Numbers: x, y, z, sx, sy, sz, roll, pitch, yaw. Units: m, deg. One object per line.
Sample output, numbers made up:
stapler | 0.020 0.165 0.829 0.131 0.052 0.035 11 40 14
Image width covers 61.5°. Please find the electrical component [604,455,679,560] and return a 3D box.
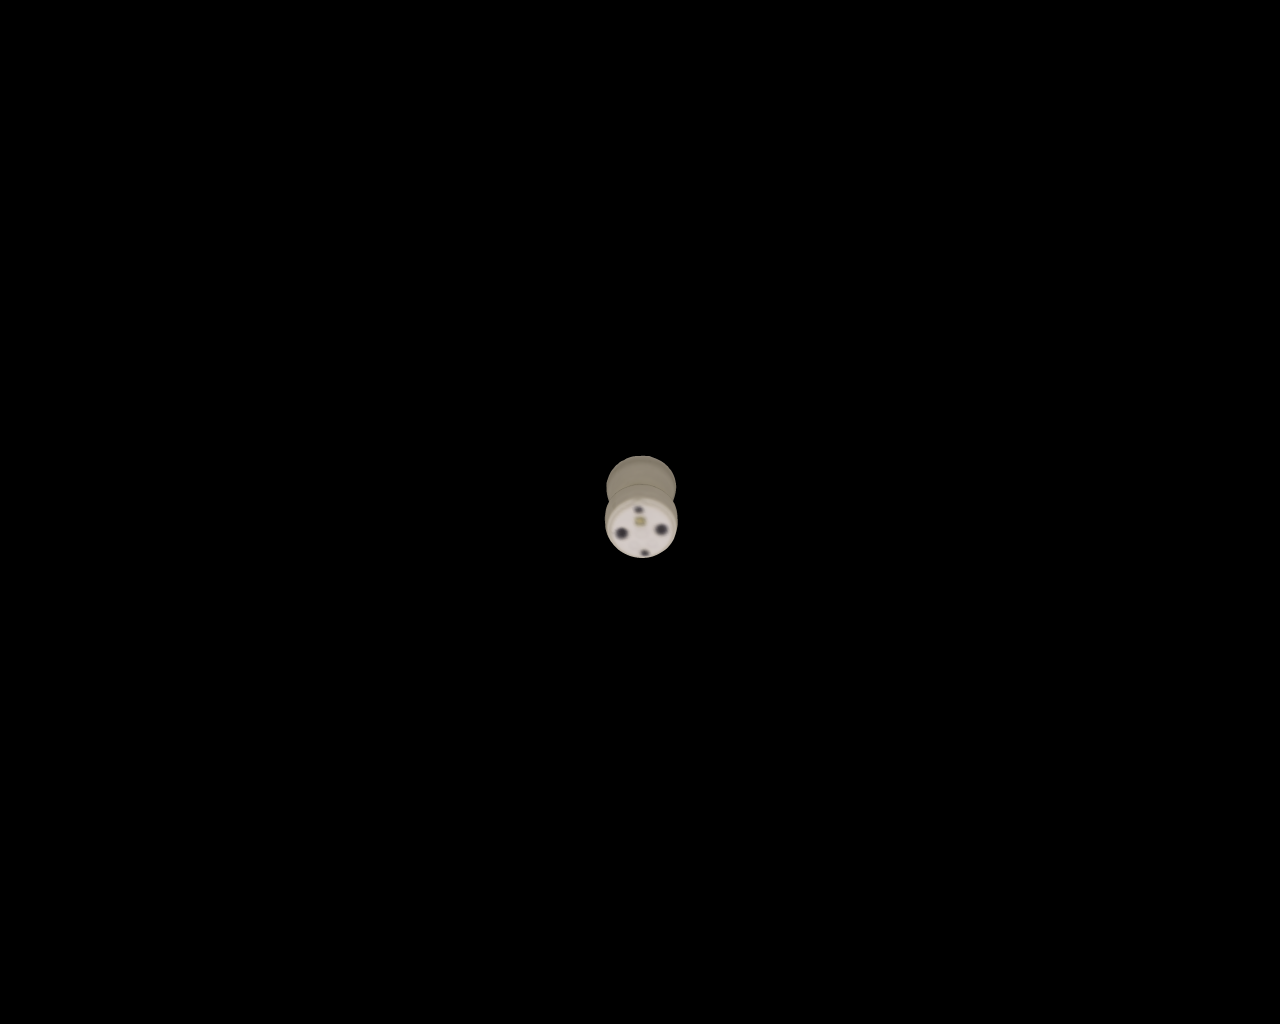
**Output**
electrical component | 0.001 -0.003 0.650 0.045 0.044 0.055 0 31 0
